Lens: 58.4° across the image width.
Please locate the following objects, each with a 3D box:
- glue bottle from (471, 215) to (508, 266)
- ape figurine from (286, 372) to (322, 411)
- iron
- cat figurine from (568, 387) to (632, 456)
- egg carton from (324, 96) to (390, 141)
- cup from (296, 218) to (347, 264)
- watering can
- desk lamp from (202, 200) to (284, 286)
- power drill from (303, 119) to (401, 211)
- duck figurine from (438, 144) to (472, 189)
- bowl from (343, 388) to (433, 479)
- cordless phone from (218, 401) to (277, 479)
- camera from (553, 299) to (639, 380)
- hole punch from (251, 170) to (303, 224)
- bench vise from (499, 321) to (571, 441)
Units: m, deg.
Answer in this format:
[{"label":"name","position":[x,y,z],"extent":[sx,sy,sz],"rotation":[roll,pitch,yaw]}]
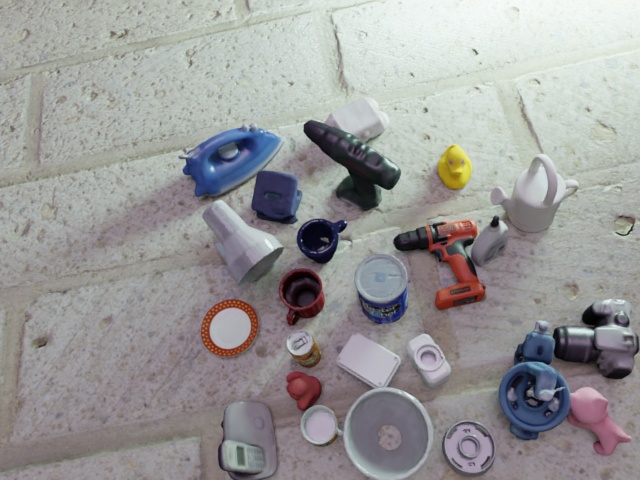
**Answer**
[{"label":"glue bottle","position":[0.350,-0.007,1.165],"extent":[0.078,0.173,0.037],"rotation":[-31,63,-6]},{"label":"ape figurine","position":[-0.037,0.294,1.129],"extent":[0.076,0.092,0.078],"rotation":[-8,64,6]},{"label":"iron","position":[-0.214,-0.217,1.375],"extent":[0.258,0.142,0.118],"rotation":[-31,64,-6]},{"label":"cat figurine","position":[0.494,0.314,1.018],"extent":[0.067,0.118,0.127],"rotation":[-40,65,-10]},{"label":"egg carton","position":[0.089,-0.281,1.397],"extent":[0.150,0.069,0.107],"rotation":[-29,63,-5]},{"label":"cup","position":[0.012,0.005,1.258],"extent":[0.118,0.095,0.091],"rotation":[-32,64,-6]},{"label":"watering can","position":[0.444,-0.097,1.181],"extent":[0.173,0.194,0.100],"rotation":[-31,64,-6]},{"label":"desk lamp","position":[-0.165,0.015,1.216],"extent":[0.118,0.214,0.202],"rotation":[-40,65,-10]},{"label":"power drill","position":[0.072,-0.157,1.262],"extent":[0.229,0.209,0.076],"rotation":[28,72,20]},{"label":"duck figurine","position":[0.308,-0.180,1.304],"extent":[0.077,0.086,0.104],"rotation":[-1,64,9]},{"label":"bowl","position":[0.128,0.369,1.076],"extent":[0.167,0.075,0.167],"rotation":[-4,64,8]},{"label":"cordless phone","position":[-0.145,0.367,1.059],"extent":[0.094,0.185,0.147],"rotation":[-15,63,2]},{"label":"camera","position":[0.519,0.182,1.088],"extent":[0.136,0.101,0.143],"rotation":[3,65,11]},{"label":"hole punch","position":[-0.100,-0.099,1.328],"extent":[0.108,0.091,0.101],"rotation":[10,67,14]},{"label":"bench vise","position":[0.376,0.238,1.017],"extent":[0.121,0.220,0.207],"rotation":[-6,64,7]}]
